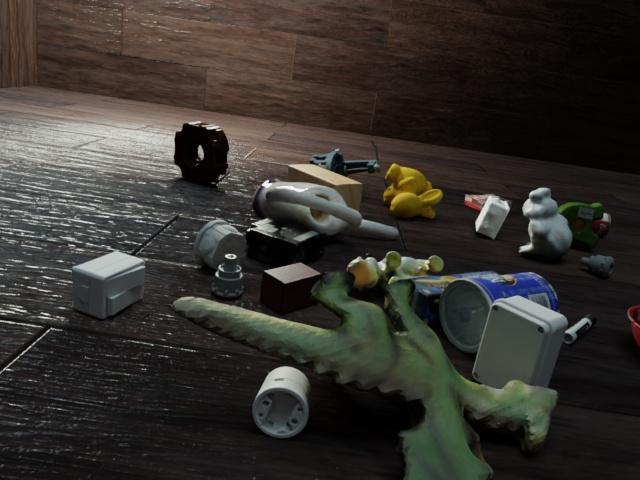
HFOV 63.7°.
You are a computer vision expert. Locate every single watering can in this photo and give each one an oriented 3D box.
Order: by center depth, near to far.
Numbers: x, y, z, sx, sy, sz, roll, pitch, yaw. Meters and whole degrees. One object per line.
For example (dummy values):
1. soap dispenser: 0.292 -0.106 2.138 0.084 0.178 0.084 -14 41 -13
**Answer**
1. watering can: 0.003 -0.056 1.107 0.225 0.104 0.345 12 -5 42

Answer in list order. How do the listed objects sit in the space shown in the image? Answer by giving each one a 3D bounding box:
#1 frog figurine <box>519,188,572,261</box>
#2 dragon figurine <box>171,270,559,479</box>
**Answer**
1. frog figurine: 0.527 -0.038 1.191 0.138 0.157 0.124 -6 23 -38
2. dragon figurine: 0.071 0.151 0.505 0.410 0.120 0.247 6 28 -28
